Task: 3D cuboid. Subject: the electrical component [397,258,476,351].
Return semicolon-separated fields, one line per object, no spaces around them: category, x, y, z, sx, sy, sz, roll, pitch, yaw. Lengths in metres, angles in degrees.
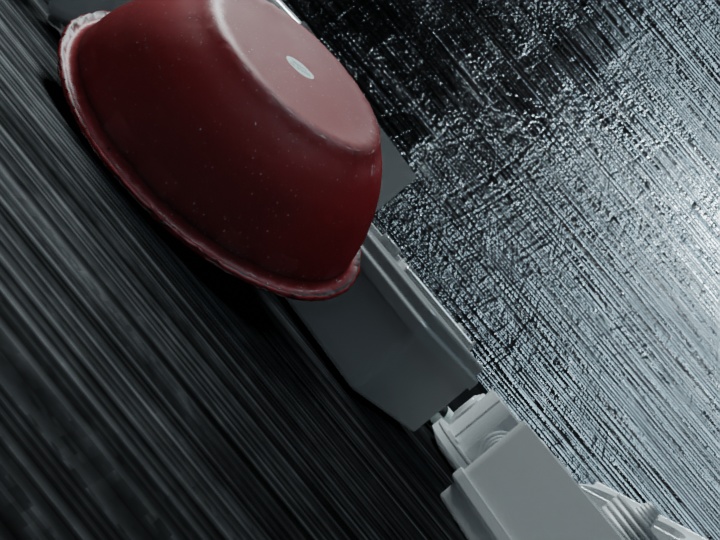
electrical component;0.034;0.037;0.830;0.096;0.061;0.061;50;3;-6

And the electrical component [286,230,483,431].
electrical component;0.005;0.022;0.585;0.108;0.056;0.108;52;3;28

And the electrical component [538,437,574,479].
electrical component;0.119;0.153;0.810;0.079;0.044;0.077;36;14;-19

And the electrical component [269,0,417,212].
electrical component;-0.050;-0.092;0.731;0.060;0.105;0.186;52;3;35

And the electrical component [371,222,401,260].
electrical component;-0.007;-0.020;0.976;0.113;0.057;0.078;49;3;-36

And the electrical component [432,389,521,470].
electrical component;0.088;0.119;0.699;0.080;0.051;0.080;50;3;-3

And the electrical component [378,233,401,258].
electrical component;0.000;0.000;0.760;0.048;0.062;0.048;50;2;-3

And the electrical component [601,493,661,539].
electrical component;0.141;0.164;0.629;0.043;0.081;0.043;50;3;-3

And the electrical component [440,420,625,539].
electrical component;0.097;0.138;0.517;0.078;0.057;0.113;48;3;-38

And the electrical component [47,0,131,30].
electrical component;-0.112;-0.125;0.582;0.063;0.078;0.121;28;-2;13

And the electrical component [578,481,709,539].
electrical component;0.178;0.187;0.678;0.121;0.063;0.079;24;5;43
